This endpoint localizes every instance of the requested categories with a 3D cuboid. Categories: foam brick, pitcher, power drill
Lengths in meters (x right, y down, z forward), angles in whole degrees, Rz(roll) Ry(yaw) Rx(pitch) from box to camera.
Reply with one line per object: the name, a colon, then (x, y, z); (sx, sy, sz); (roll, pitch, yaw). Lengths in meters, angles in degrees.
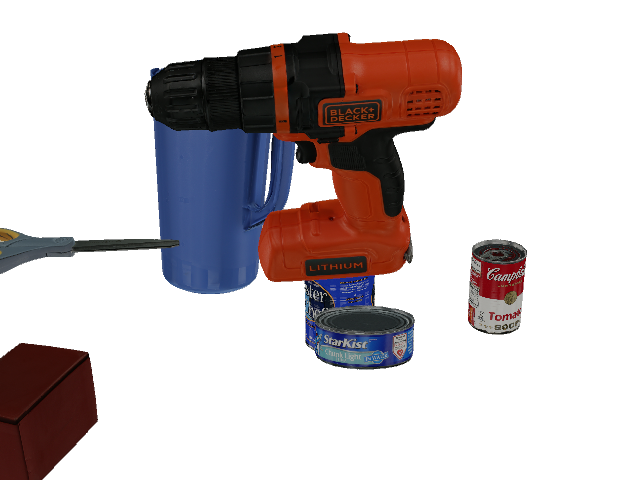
foam brick: (-0.181, 0.106, 0.655); (0.053, 0.051, 0.078); (7, 28, 21)
pitcher: (-0.109, -0.067, 1.153); (0.145, 0.243, 0.149); (-1, 22, -10)
power drill: (-0.008, -0.048, 0.675); (0.184, 0.057, 0.188); (-3, -36, -1)

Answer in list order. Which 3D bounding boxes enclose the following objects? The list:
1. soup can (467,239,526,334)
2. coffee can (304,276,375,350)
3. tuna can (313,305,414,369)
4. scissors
soup can: (0.221, 0.059, 1.342); (0.068, 0.102, 0.068); (0, 24, 0)
coffee can: (0.028, 0.079, 1.521); (0.103, 0.140, 0.103); (-1, 21, 0)
tuna can: (0.037, 0.082, 0.909); (0.086, 0.034, 0.086); (0, 11, 0)
scissors: (-0.225, 0.012, 0.871); (0.202, 0.016, 0.096); (4, 24, 9)
